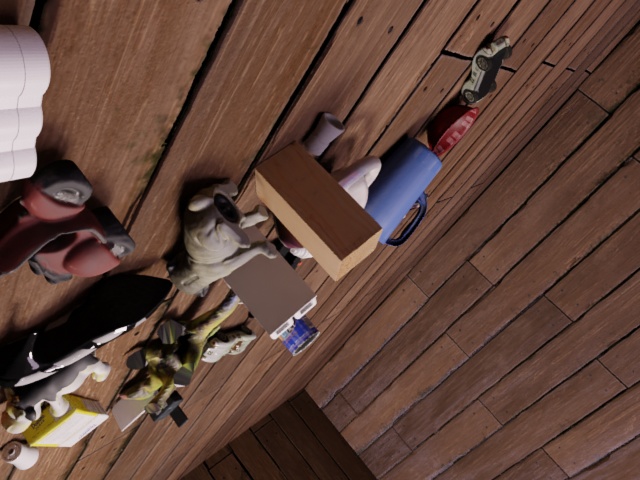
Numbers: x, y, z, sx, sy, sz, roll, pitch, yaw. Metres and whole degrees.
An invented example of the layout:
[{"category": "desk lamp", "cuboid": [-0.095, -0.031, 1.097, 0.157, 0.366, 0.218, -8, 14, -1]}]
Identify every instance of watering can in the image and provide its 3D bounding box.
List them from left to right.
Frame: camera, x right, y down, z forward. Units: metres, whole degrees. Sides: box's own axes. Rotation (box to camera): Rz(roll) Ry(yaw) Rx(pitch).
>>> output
[{"category": "watering can", "cuboid": [0.003, -0.053, 1.045, 0.227, 0.105, 0.341, -32, 170, -32]}]

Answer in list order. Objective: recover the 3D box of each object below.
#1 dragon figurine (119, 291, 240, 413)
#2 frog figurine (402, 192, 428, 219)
[{"category": "dragon figurine", "cuboid": [-0.280, 0.220, 1.108, 0.410, 0.122, 0.243, -42, -179, 1]}, {"category": "frog figurine", "cuboid": [0.197, -0.126, 1.360, 0.136, 0.122, 0.162, -55, -163, 12]}]
